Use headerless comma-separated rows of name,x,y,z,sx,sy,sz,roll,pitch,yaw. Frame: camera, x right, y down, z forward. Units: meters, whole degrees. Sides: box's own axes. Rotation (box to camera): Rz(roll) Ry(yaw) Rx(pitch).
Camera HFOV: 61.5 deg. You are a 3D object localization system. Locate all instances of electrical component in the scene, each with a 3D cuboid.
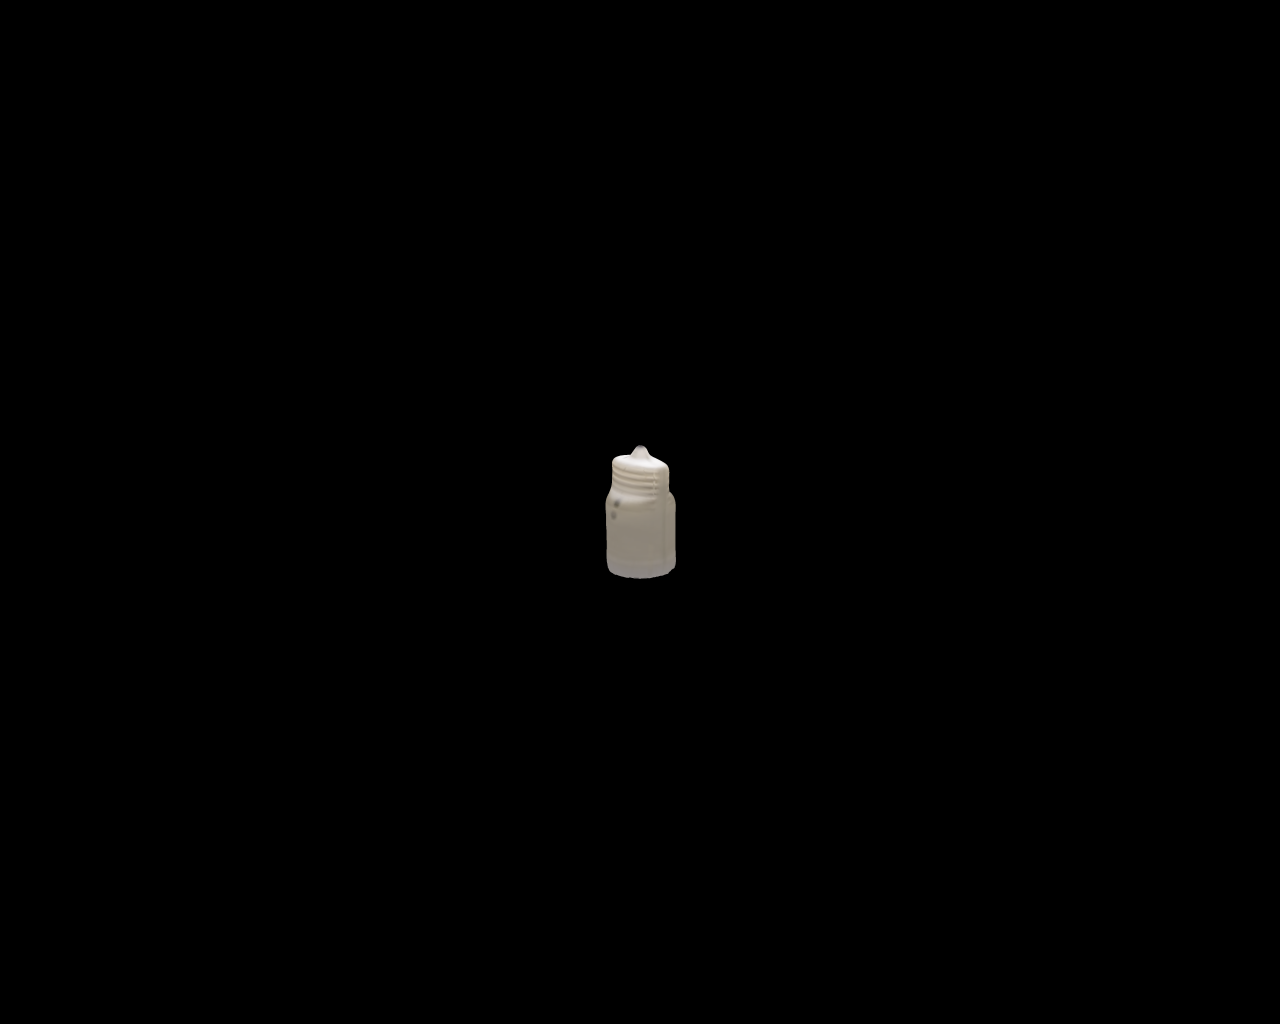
electrical component,0.001,-0.003,0.650,0.043,0.080,0.043,0,17,0
